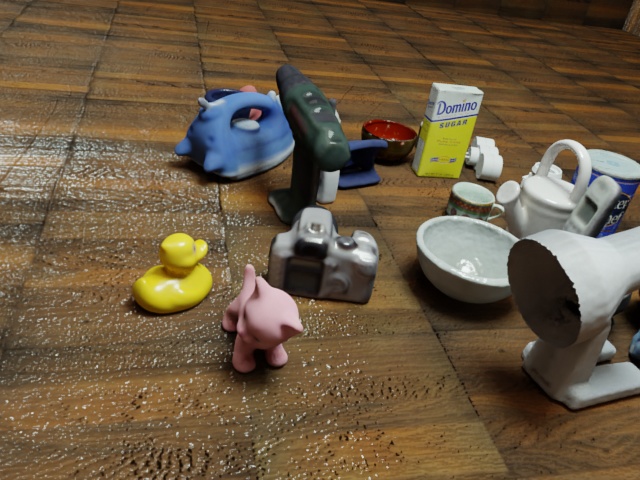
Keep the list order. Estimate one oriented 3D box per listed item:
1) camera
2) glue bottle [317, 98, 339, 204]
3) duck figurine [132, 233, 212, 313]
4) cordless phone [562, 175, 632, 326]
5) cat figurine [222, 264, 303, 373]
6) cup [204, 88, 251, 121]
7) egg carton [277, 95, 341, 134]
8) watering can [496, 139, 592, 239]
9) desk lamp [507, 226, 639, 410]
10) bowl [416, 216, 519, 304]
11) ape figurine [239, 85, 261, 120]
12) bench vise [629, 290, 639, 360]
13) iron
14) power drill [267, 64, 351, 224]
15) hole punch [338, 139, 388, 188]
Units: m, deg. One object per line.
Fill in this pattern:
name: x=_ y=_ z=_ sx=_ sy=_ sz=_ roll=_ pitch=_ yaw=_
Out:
camera: x=0.007 y=0.003 z=0.784 sx=0.143 sy=0.101 sz=0.137 roll=9 pitch=33 yaw=-2
glue bottle: x=0.009 y=-0.152 z=0.956 sx=0.037 sy=0.173 sz=0.078 roll=-12 pitch=38 yaw=-30
duck figurine: x=-0.179 y=0.034 z=0.699 sx=0.077 sy=0.086 sz=0.105 roll=33 pitch=39 yaw=32
cordless phone: x=0.374 y=0.016 z=0.786 sx=0.094 sy=0.185 sz=0.147 roll=1 pitch=34 yaw=-13
cat figurine: x=-0.064 y=0.080 z=0.630 sx=0.067 sy=0.118 sz=0.127 roll=-5 pitch=35 yaw=-22
cup: x=-0.180 y=-0.227 z=1.094 sx=0.091 sy=0.095 sz=0.118 roll=14 pitch=33 yaw=6
egg carton: x=-0.035 y=-0.262 z=1.211 sx=0.107 sy=0.069 sz=0.149 roll=-23 pitch=45 yaw=-40
watering can: x=0.356 y=-0.060 z=0.890 sx=0.173 sy=0.194 sz=0.100 roll=-18 pitch=42 yaw=-36
desk lamp: x=0.301 y=0.079 z=0.643 sx=0.204 sy=0.213 sz=0.117 roll=-5 pitch=35 yaw=-22
bowl: x=0.210 y=0.038 z=0.809 sx=0.167 sy=0.075 sz=0.167 roll=7 pitch=33 yaw=-4
ape figurine: x=-0.149 y=-0.273 z=1.176 sx=0.076 sy=0.092 sz=0.078 roll=12 pitch=33 yaw=3
bench vise: x=0.481 y=0.052 z=0.728 sx=0.121 sy=0.220 sz=0.207 roll=11 pitch=33 yaw=2
iron: x=-0.130 y=-0.206 z=1.032 sx=0.118 sy=0.141 sz=0.259 roll=30 pitch=38 yaw=29
power drill: x=-0.029 y=-0.140 z=0.895 sx=0.076 sy=0.208 sz=0.229 roll=-7 pitch=36 yaw=-25
hole punch: x=0.055 y=-0.157 z=1.053 sx=0.109 sy=0.091 sz=0.100 roll=-12 pitch=39 yaw=-31
